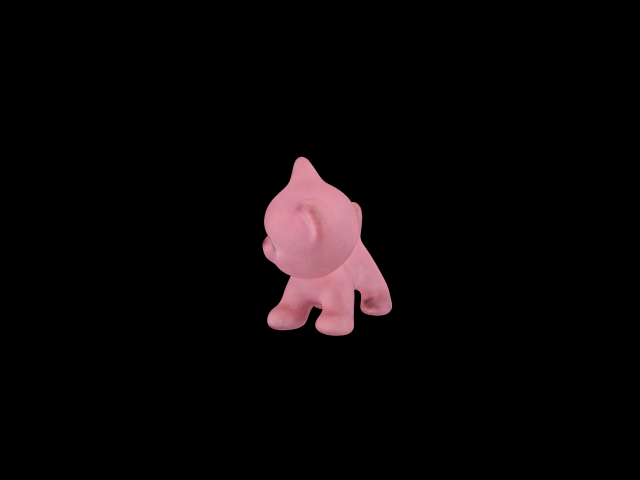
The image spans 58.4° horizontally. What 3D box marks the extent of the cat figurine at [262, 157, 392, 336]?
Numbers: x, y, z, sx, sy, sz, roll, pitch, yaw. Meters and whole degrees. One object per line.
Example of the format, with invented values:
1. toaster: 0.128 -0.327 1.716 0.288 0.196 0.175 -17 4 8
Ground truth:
1. cat figurine: 0.004 0.001 0.400 0.067 0.118 0.128 3 7 26
